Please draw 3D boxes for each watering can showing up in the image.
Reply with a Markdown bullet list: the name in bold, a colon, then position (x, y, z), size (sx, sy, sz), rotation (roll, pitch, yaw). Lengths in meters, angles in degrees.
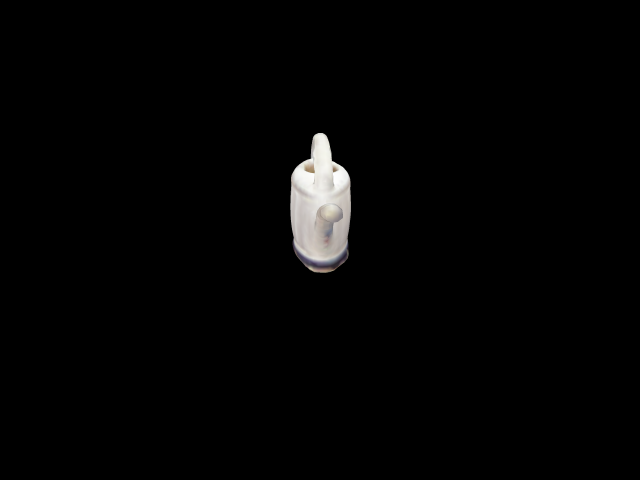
- **watering can**: position (0.003, -0.043, 0.850), size (0.104, 0.220, 0.355), rotation (-1, 29, -2)
